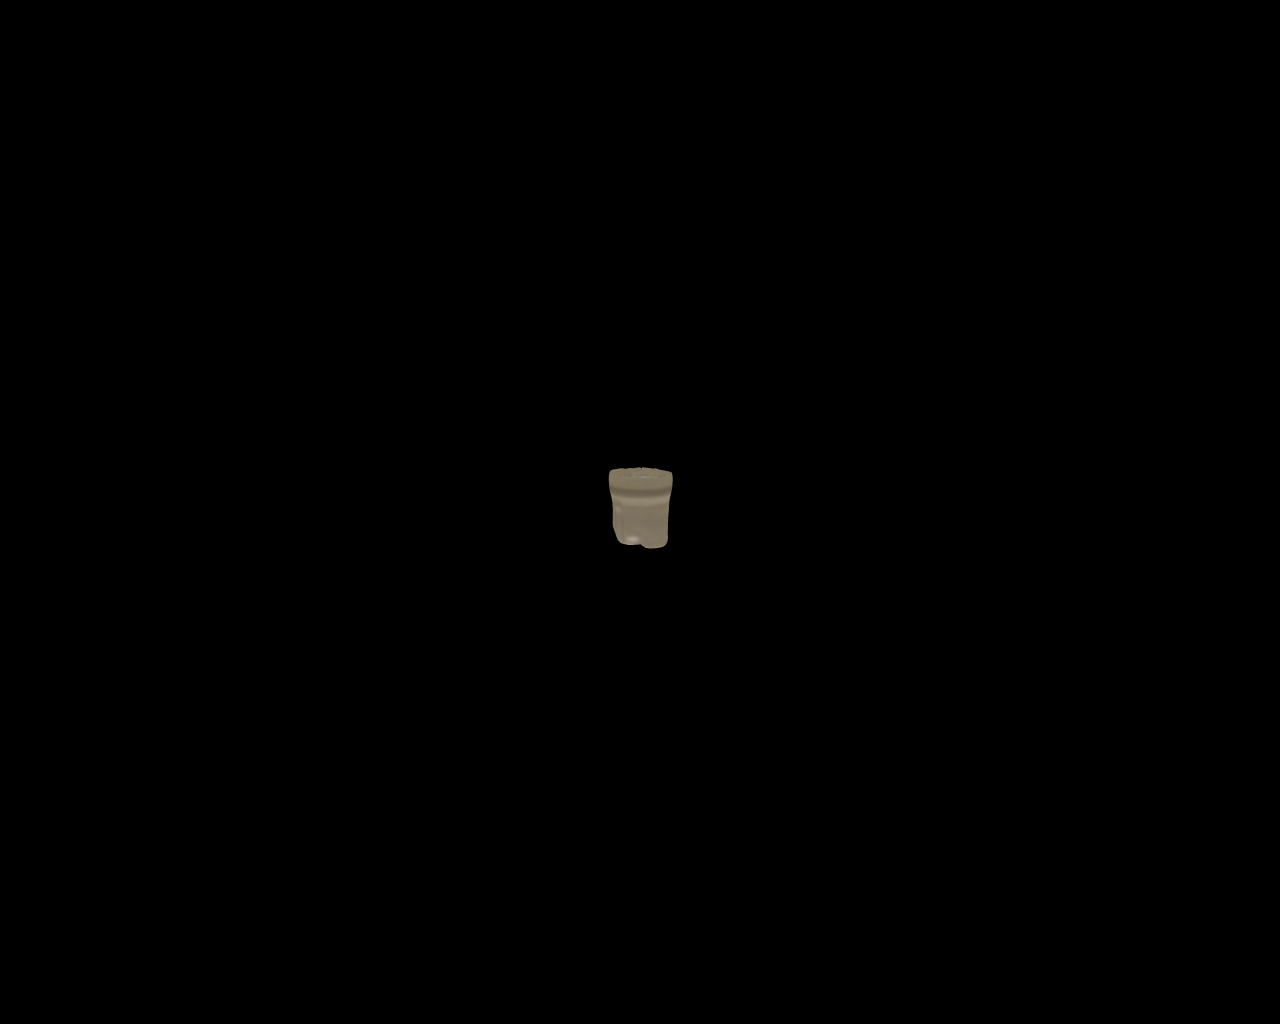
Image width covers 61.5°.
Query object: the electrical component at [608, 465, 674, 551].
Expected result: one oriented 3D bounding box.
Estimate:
[{"bbox_3d":[0.001,-0.003,0.650,0.040,0.046,0.040,0,11,0],"label":"electrical component"}]
